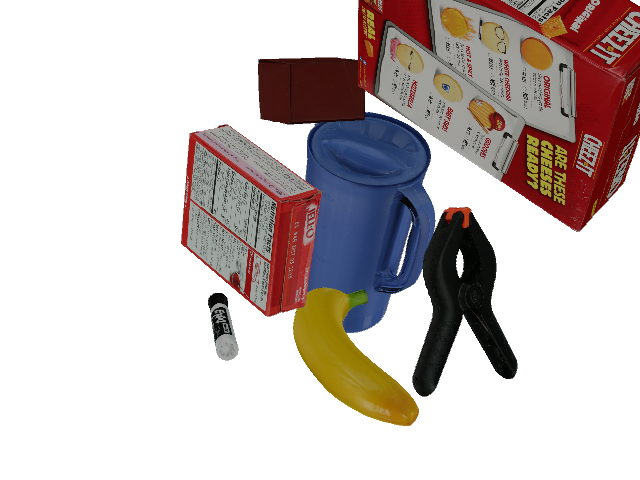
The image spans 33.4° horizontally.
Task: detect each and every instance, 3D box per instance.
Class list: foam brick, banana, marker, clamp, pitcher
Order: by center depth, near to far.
[{"bbox_3d":[0.017,0.076,0.782,0.069,0.037,0.198,-7,25,-6],"label":"banana"},{"bbox_3d":[-0.007,-0.127,0.902,0.078,0.051,0.053,-7,16,-32],"label":"foam brick"},{"bbox_3d":[-0.088,0.075,0.957,0.020,0.020,0.121,0,18,-10],"label":"marker"},{"bbox_3d":[0.121,0.058,0.968,0.120,0.171,0.039,-16,7,-41],"label":"clamp"},{"bbox_3d":[0.045,-0.007,1.197,0.145,0.243,0.149,9,40,1],"label":"pitcher"}]

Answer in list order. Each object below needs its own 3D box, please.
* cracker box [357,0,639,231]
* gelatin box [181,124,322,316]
[{"bbox_3d":[0.125,-0.128,0.749,0.214,0.072,0.164,36,-25,23],"label":"cracker box"},{"bbox_3d":[-0.039,-0.012,0.585,0.030,0.073,0.089,-18,40,-36],"label":"gelatin box"}]
